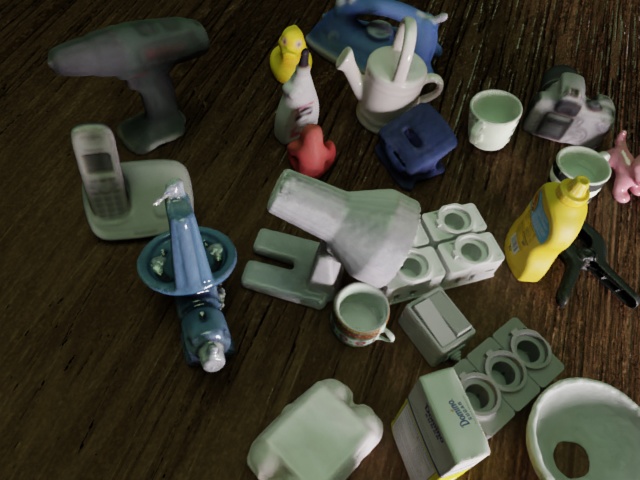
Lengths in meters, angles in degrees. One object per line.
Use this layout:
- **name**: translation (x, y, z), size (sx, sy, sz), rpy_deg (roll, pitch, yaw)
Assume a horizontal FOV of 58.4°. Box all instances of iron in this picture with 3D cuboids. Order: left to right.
- **iron**: translation (0.101, -0.380, 1.036), size (0.258, 0.141, 0.119), rpy_deg (17, 57, 3)

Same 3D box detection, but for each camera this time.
- **camera**: translation (0.451, -0.254, 1.030), size (0.143, 0.101, 0.137), rpy_deg (16, 57, 2)

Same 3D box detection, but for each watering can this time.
- **watering can**: translation (0.116, -0.271, 0.937), size (0.173, 0.194, 0.101), rpy_deg (-10, 59, -14)

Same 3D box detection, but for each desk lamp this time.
- **desk lamp**: translation (0.007, 0.003, 0.732), size (0.203, 0.213, 0.118), rpy_deg (15, 56, 2)

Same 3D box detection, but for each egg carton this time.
- **egg carton**: translation (-0.005, 0.236, 0.667), size (0.107, 0.069, 0.150), rpy_deg (40, 61, 17)

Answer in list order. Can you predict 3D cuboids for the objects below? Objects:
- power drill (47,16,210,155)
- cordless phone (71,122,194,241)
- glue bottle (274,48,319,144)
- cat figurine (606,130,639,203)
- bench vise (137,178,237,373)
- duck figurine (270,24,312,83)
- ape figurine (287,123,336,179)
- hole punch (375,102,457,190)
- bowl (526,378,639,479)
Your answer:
- **power drill**: translation (-0.267, -0.230, 0.846), size (0.230, 0.208, 0.075), rpy_deg (-35, 68, -26)
- **cordless phone**: translation (-0.249, -0.085, 0.769), size (0.148, 0.185, 0.094), rpy_deg (-11, 59, -14)
- **glue bottle**: translation (-0.032, -0.229, 0.901), size (0.078, 0.173, 0.037), rpy_deg (-36, 68, -26)
- **cat figurine**: translation (0.529, -0.126, 0.949), size (0.067, 0.118, 0.127), rpy_deg (-20, 62, -20)
- **bench vise**: translation (-0.140, 0.040, 0.683), size (0.122, 0.220, 0.207), rpy_deg (-30, 66, -24)
- **duck figurine**: translation (-0.050, -0.344, 1.025), size (0.077, 0.086, 0.104), rpy_deg (9, 57, -2)
- **ape figurine**: translation (-0.013, -0.145, 0.898), size (0.078, 0.092, 0.076), rpy_deg (12, 56, 0)
- **hole punch**: translation (0.154, -0.154, 0.928), size (0.101, 0.091, 0.108), rpy_deg (-22, 63, -20)
- **bowl**: translation (0.321, 0.258, 0.696), size (0.167, 0.075, 0.167), rpy_deg (4, 57, -6)
